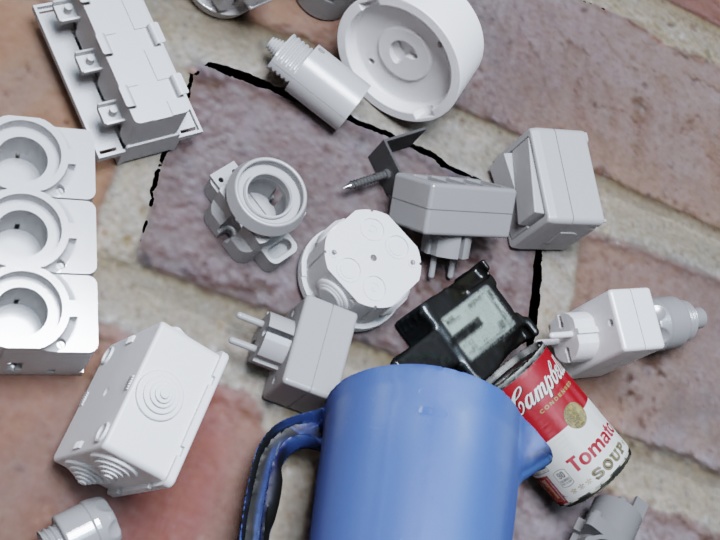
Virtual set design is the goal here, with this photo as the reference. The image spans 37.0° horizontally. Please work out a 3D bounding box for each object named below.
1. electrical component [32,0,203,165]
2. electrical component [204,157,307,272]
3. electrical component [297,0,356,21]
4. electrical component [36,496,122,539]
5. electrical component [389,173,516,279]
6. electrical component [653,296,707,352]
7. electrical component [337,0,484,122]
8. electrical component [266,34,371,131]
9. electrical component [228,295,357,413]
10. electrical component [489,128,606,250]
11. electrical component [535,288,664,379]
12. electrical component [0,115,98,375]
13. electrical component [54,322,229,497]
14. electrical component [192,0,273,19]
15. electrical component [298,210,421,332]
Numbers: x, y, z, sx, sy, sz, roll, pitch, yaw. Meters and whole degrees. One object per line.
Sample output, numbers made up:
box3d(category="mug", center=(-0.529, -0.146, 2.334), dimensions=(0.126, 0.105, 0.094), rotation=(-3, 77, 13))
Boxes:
box3d(category="electrical component", center=(-0.165, -0.144, 0.746), dimensions=(0.079, 0.063, 0.121), rotation=(-20, 79, -29))
box3d(category="electrical component", center=(-0.071, -0.044, 0.751), dimensions=(0.058, 0.057, 0.078), rotation=(-36, 87, -31))
box3d(category="electrical component", center=(-0.022, -0.231, 0.854), dimensions=(0.055, 0.047, 0.055), rotation=(9, 67, -21))
box3d(category="electrical component", center=(-0.175, 0.161, 0.636), dimensions=(0.061, 0.035, 0.035), rotation=(-23, 81, -27))
box3d(category="electrical component", center=(0.067, -0.030, 0.811), dimensions=(0.083, 0.047, 0.075), rotation=(1, 104, -35))
box3d(category="electrical component", center=(0.252, 0.042, 0.870), dimensions=(0.062, 0.043, 0.043), rotation=(-6, 73, -27))
box3d(category="electrical component", center=(0.044, -0.176, 0.829), dimensions=(0.108, 0.108, 0.060), rotation=(43, 53, -3))
box3d(category="electrical component", center=(-0.036, -0.148, 0.816), dimensions=(0.081, 0.043, 0.043), rotation=(37, 60, -6))
box3d(category="electrical component", center=(-0.051, 0.052, 0.728), dimensions=(0.077, 0.047, 0.065), rotation=(22, 62, -15))
box3d(category="electrical component", center=(0.145, -0.070, 0.856), dimensions=(0.061, 0.062, 0.096), rotation=(0, 70, -24))
box3d(category="electrical component", center=(0.168, 0.050, 0.806), dimensions=(0.076, 0.083, 0.047), rotation=(-2, 71, -25))
box3d(category="electrical component", center=(-0.214, -0.015, 0.673), dimensions=(0.089, 0.062, 0.150), rotation=(3, 69, -23))
box3d(category="electrical component", center=(-0.134, 0.084, 0.649), dimensions=(0.048, 0.100, 0.099), rotation=(34, 59, -23))
box3d(category="electrical component", center=(-0.099, -0.227, 0.812), dimensions=(0.058, 0.057, 0.078), rotation=(-32, 85, -31))
box3d(category="electrical component", center=(0.000, 0.000, 0.769), dimensions=(0.080, 0.051, 0.080), rotation=(9, 67, -21))
